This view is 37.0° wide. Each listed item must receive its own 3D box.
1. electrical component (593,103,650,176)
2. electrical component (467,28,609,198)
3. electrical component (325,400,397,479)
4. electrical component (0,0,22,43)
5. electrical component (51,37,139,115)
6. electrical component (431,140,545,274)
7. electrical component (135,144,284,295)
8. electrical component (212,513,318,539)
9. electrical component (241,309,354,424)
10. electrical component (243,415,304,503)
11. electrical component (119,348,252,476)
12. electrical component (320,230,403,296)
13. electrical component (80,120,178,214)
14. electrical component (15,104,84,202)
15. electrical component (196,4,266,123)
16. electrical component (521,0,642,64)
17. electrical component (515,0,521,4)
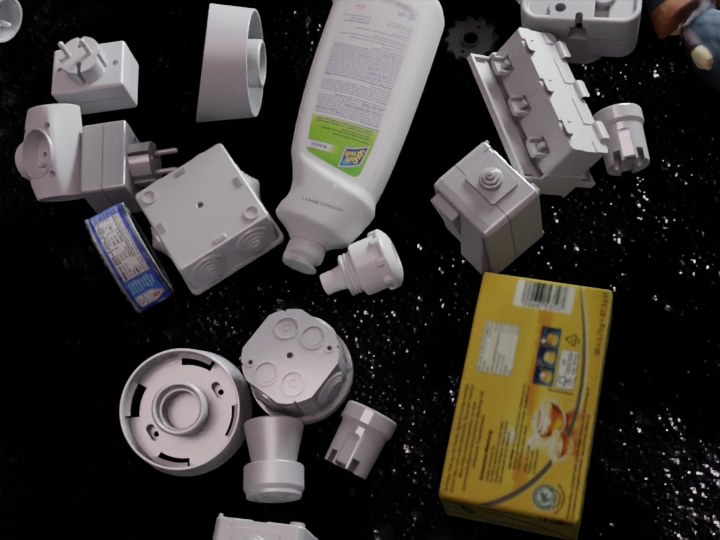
[{"bbox_3d":[0.207,-0.103,0.850,0.040,0.040,0.046,-10,71,5],"label":"electrical component"},{"bbox_3d":[0.143,-0.126,0.851,0.079,0.063,0.121,1,59,-35],"label":"electrical component"},{"bbox_3d":[0.000,0.124,0.786,0.040,0.040,0.046,23,78,19],"label":"electrical component"},{"bbox_3d":[-0.364,-0.247,1.010,0.081,0.043,0.043,23,72,19],"label":"electrical component"},{"bbox_3d":[-0.238,-0.177,0.939,0.066,0.076,0.047,-7,66,7],"label":"electrical component"},{"bbox_3d":[0.095,-0.046,0.812,0.061,0.096,0.061,-40,66,-6],"label":"electrical component"},{"bbox_3d":[-0.124,-0.043,0.876,0.100,0.048,0.099,-32,66,-5],"label":"electrical component"},{"bbox_3d":[-0.065,0.205,0.730,0.062,0.096,0.061,4,67,11],"label":"electrical component"},{"bbox_3d":[-0.048,0.072,0.810,0.080,0.051,0.080,-4,66,8],"label":"electrical component"},{"bbox_3d":[-0.063,0.139,0.787,0.045,0.045,0.055,-5,66,8],"label":"electrical component"},{"bbox_3d":[-0.133,0.106,0.817,0.099,0.064,0.099,0,78,2],"label":"electrical component"},{"bbox_3d":[0.000,0.000,0.839,0.062,0.048,0.048,-23,64,7],"label":"electrical component"},{"bbox_3d":[-0.191,-0.088,0.908,0.077,0.047,0.065,-8,65,6],"label":"electrical component"},{"bbox_3d":[-0.269,-0.097,0.922,0.079,0.044,0.077,-7,89,40],"label":"electrical component"},{"bbox_3d":[-0.113,-0.174,0.908,0.064,0.099,0.099,1,67,4],"label":"electrical component"},{"bbox_3d":[0.183,-0.210,0.890,0.095,0.059,0.053,6,68,12],"label":"electrical component"},{"bbox_3d":[0.123,-0.252,0.933,0.035,0.035,0.061,-39,68,-8],"label":"electrical component"}]
